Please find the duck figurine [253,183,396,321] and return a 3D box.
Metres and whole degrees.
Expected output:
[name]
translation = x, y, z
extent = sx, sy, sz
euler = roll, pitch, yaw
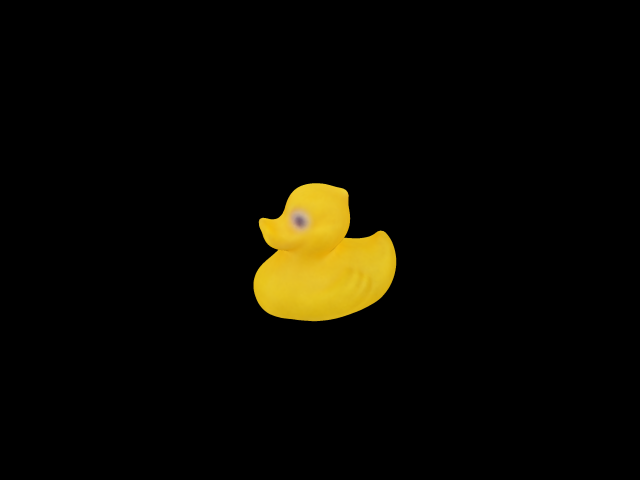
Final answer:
[duck figurine]
translation = 0.004, 0.001, 0.400
extent = 0.105, 0.086, 0.077
euler = -8, 32, -14
